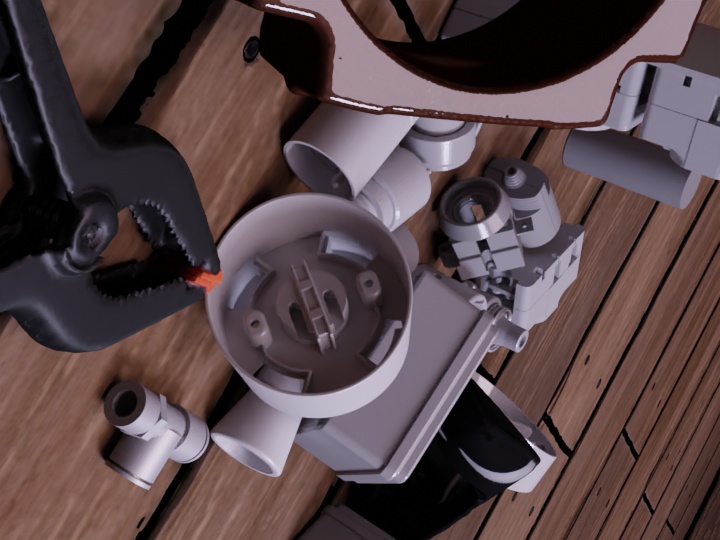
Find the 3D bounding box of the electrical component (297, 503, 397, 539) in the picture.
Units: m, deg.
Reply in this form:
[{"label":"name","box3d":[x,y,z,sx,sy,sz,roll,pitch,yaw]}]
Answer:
[{"label":"electrical component","box3d":[0.008,0.232,0.741,0.056,0.109,0.108,-41,144,-34]}]

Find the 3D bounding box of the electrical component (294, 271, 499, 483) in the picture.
[{"label":"electrical component","box3d":[0.016,0.065,0.623,0.108,0.056,0.109,-55,-174,-17]}]

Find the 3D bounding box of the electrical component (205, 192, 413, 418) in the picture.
[{"label":"electrical component","box3d":[-0.023,0.020,0.528,0.099,0.099,0.064,-53,157,-22]}]

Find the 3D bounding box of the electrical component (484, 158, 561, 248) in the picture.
[{"label":"electrical component","box3d":[0.115,-0.052,0.763,0.043,0.043,0.081,-59,152,-11]}]

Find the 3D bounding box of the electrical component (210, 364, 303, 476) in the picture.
[{"label":"electrical component","box3d":[-0.046,0.074,0.589,0.065,0.044,0.044,-58,152,-23]}]

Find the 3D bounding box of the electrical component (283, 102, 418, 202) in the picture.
[{"label":"electrical component","box3d":[0.002,-0.077,0.545,0.081,0.043,0.043,-52,150,-23]}]

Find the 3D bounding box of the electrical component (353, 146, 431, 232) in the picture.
[{"label":"electrical component","box3d":[0.005,-0.037,0.586,0.078,0.040,0.040,-39,143,-39]}]

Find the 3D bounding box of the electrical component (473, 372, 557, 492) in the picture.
[{"label":"electrical component","box3d":[0.107,0.127,0.844,0.099,0.099,0.064,11,109,-62]}]

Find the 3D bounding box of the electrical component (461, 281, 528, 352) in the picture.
[{"label":"electrical component","box3d":[0.090,0.039,0.774,0.048,0.062,0.048,-41,144,-38]}]

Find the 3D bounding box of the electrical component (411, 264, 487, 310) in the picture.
[{"label":"electrical component","box3d":[0.052,0.030,0.716,0.055,0.047,0.055,-41,144,-38]}]

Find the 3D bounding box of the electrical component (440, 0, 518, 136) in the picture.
[{"label":"electrical component","box3d":[0.080,-0.117,0.644,0.075,0.047,0.083,-65,153,-1]}]

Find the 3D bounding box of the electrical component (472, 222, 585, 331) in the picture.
[{"label":"electrical component","box3d":[0.127,0.003,0.822,0.089,0.050,0.055,-41,144,-38]}]

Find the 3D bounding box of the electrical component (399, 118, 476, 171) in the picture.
[{"label":"electrical component","box3d":[0.044,-0.090,0.605,0.045,0.045,0.055,-44,147,-34]}]

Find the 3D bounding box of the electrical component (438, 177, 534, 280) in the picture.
[{"label":"electrical component","box3d":[0.080,-0.028,0.710,0.055,0.066,0.048,61,20,-48]}]

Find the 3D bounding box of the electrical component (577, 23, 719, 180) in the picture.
[{"label":"electrical component","box3d":[0.203,-0.121,0.703,0.105,0.186,0.060,-31,137,-47]}]

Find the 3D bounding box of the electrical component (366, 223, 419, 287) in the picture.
[{"label":"electrical component","box3d":[0.000,0.000,0.608,0.078,0.040,0.040,-39,143,-41]}]
